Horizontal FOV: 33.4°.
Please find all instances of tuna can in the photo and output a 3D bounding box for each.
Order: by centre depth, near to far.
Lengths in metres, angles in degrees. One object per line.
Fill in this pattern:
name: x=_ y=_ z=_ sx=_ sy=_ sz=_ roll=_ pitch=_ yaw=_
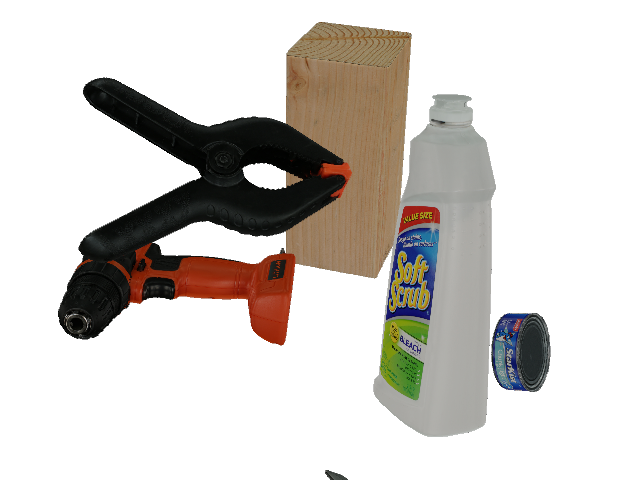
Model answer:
tuna can: x=0.218 y=0.121 z=1.162 sx=0.034 sy=0.086 sz=0.086 roll=-1 pitch=-1 yaw=35

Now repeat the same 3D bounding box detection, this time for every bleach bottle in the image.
bleach bottle: x=0.088 y=0.015 z=0.806 sx=0.068 sy=0.251 sz=0.103 roll=-6 pitch=19 yaw=-23

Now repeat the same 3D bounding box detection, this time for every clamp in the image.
clamp: x=-0.069 y=-0.050 z=0.659 sx=0.171 sy=0.120 sz=0.039 roll=-5 pitch=-17 yaw=-19

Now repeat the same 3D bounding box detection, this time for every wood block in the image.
wood block: x=0.024 y=-0.081 z=0.967 sx=0.091 sy=0.206 sz=0.090 roll=10 pitch=32 yaw=15

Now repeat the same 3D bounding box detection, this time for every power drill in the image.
power drill: x=-0.118 y=0.043 z=0.914 sx=0.187 sy=0.057 sz=0.184 roll=9 pitch=21 yaw=0

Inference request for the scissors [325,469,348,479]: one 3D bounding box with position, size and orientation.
scissors: x=0.084 y=0.162 z=0.516 sx=0.096 sy=0.016 sz=0.202 roll=-2 pitch=23 yaw=-24
